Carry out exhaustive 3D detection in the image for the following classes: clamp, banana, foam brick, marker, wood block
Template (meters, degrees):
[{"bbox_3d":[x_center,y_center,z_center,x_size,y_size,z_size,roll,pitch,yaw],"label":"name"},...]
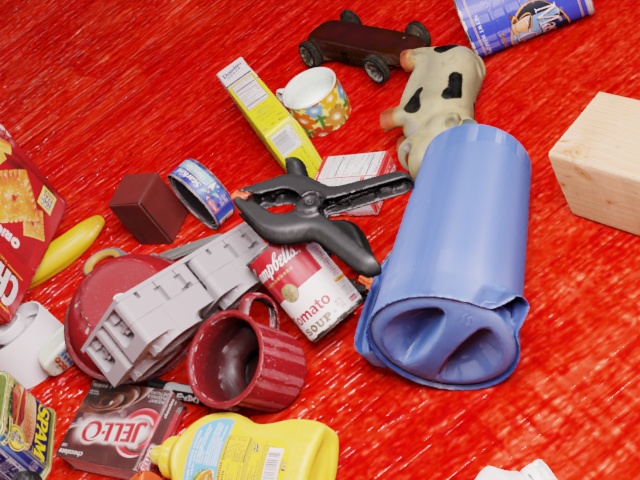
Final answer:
[{"bbox_3d":[0.003,-0.032,1.003,0.172,0.039,0.120,18,50,23],"label":"clamp"},{"bbox_3d":[-0.361,0.028,1.354,0.198,0.037,0.069,-25,42,10],"label":"banana"},{"bbox_3d":[-0.007,0.001,1.131,0.210,0.036,0.164,20,82,41],"label":"clamp"},{"bbox_3d":[-0.207,-0.038,1.286,0.053,0.078,0.051,0,52,32],"label":"foam brick"},{"bbox_3d":[-0.132,0.157,1.092,0.121,0.020,0.020,4,53,36],"label":"marker"},{"bbox_3d":[0.321,-0.053,0.948,0.206,0.090,0.090,23,65,45],"label":"wood block"}]

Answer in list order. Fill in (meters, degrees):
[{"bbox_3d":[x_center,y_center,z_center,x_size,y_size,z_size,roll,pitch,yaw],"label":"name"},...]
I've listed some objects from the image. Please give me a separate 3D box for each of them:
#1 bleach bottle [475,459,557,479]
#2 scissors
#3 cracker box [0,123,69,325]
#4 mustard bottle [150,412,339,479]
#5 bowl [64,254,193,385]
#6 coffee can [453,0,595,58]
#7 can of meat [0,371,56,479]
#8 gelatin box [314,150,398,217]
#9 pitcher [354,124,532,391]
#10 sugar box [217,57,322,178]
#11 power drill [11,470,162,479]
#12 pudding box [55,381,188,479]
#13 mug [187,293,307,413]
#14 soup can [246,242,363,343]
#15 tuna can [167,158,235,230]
[{"bbox_3d":[0.074,0.249,0.838,0.251,0.068,0.103,-34,40,-4],"label":"bleach bottle"},{"bbox_3d":[-0.211,0.018,1.282,0.202,0.016,0.096,-30,40,5],"label":"scissors"},{"bbox_3d":[-0.401,-0.023,1.272,0.072,0.164,0.213,-16,37,24],"label":"cracker box"},{"bbox_3d":[-0.079,0.208,0.979,0.192,0.058,0.096,0,65,33],"label":"mustard bottle"},{"bbox_3d":[-0.208,0.073,1.157,0.162,0.055,0.162,-4,58,6],"label":"bowl"},{"bbox_3d":[0.229,-0.280,1.218,0.140,0.102,0.103,-20,42,16],"label":"coffee can"},{"bbox_3d":[-0.329,0.201,1.129,0.057,0.084,0.102,-22,42,13],"label":"can of meat"},{"bbox_3d":[0.035,-0.061,1.189,0.089,0.030,0.073,-2,48,32],"label":"gelatin box"},{"bbox_3d":[0.123,0.011,0.996,0.149,0.145,0.242,10,49,8],"label":"pitcher"},{"bbox_3d":[-0.061,-0.143,1.282,0.048,0.093,0.176,-37,40,-3],"label":"sugar box"},{"bbox_3d":[-0.231,0.282,1.010,0.188,0.057,0.184,-22,45,17],"label":"power drill"},{"bbox_3d":[-0.202,0.195,1.086,0.114,0.039,0.090,0,52,34],"label":"pudding box"},{"bbox_3d":[-0.065,0.109,1.024,0.093,0.081,0.117,-3,73,36],"label":"mug"},{"bbox_3d":[-0.014,0.041,1.042,0.068,0.102,0.068,-40,-3,-3],"label":"soup can"},{"bbox_3d":[-0.139,-0.054,1.252,0.033,0.086,0.086,-44,41,-15],"label":"tuna can"}]
